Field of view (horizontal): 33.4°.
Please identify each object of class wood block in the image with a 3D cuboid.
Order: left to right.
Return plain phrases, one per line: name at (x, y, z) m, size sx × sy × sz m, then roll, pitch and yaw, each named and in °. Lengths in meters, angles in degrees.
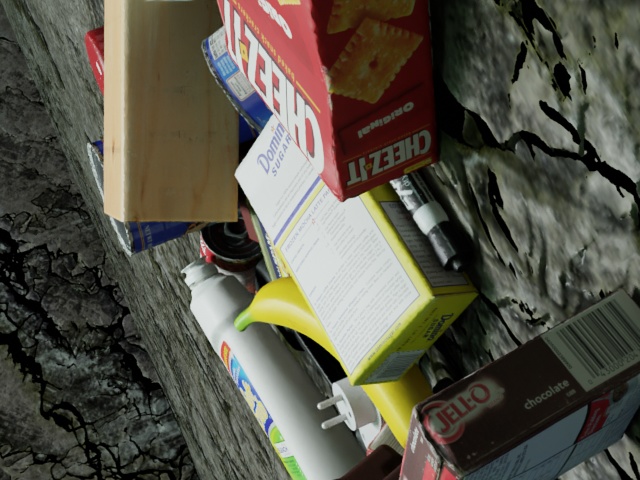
wood block at (-0.113, -0.120, 0.807) m, size 0.091 × 0.090 × 0.206 m, roll -163°, pitch 74°, yaw -70°

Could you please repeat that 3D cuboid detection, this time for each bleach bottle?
bleach bottle at (-0.046, 0.126, 0.973) m, size 0.251 × 0.068 × 0.103 m, roll 56°, pitch 162°, yaw 3°

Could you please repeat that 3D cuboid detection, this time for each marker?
marker at (0.052, -0.031, 0.616) m, size 0.121 × 0.020 × 0.020 m, roll 60°, pitch 162°, yaw 27°

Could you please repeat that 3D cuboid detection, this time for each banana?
banana at (0.019, 0.075, 0.704) m, size 0.198 × 0.037 × 0.070 m, roll 34°, pitch 131°, yaw 35°

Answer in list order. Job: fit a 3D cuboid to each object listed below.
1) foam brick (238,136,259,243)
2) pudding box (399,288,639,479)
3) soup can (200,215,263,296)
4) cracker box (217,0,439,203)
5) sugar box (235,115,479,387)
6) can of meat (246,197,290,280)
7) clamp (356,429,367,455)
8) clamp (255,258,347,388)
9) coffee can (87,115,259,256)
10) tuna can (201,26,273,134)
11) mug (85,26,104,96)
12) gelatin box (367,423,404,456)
foam brick at (-0.037, -0.042, 0.845) m, size 0.053 × 0.051 × 0.078 m, roll 24°, pitch 134°, yaw 67°
pudding box at (0.089, 0.080, 0.462) m, size 0.039 × 0.113 × 0.090 m, roll 56°, pitch 160°, yaw 29°
soup can at (-0.081, 0.011, 1.026) m, size 0.068 × 0.068 × 0.102 m, roll 63°, pitch 163°, yaw 21°
cracker box at (-0.011, -0.149, 0.554) m, size 0.164 × 0.072 × 0.214 m, roll 56°, pitch 165°, yaw 38°
sugar box at (0.017, -0.007, 0.660) m, size 0.093 × 0.048 × 0.176 m, roll -52°, pitch 52°, yaw 36°
can of meat at (-0.005, 0.001, 0.782) m, size 0.084 × 0.057 × 0.102 m, roll 26°, pitch 136°, yaw 65°
clamp at (0.077, 0.211, 0.816) m, size 0.172 × 0.039 × 0.120 m, roll 23°, pitch 138°, yaw 62°
clamp at (-0.015, 0.071, 0.943) m, size 0.164 × 0.036 × 0.210 m, roll 66°, pitch 167°, yaw -7°
coffee can at (-0.115, -0.058, 0.917) m, size 0.103 × 0.140 × 0.103 m, roll 69°, pitch 165°, yaw 0°
tuna can at (-0.040, -0.110, 0.721) m, size 0.086 × 0.034 × 0.086 m, roll 49°, pitch -163°, yaw -21°
mug at (-0.194, -0.182, 1.128) m, size 0.093 × 0.081 × 0.117 m, roll 50°, pitch 156°, yaw 49°
gelatin box at (0.074, 0.174, 0.728) m, size 0.089 × 0.030 × 0.073 m, roll 28°, pitch 144°, yaw 24°
